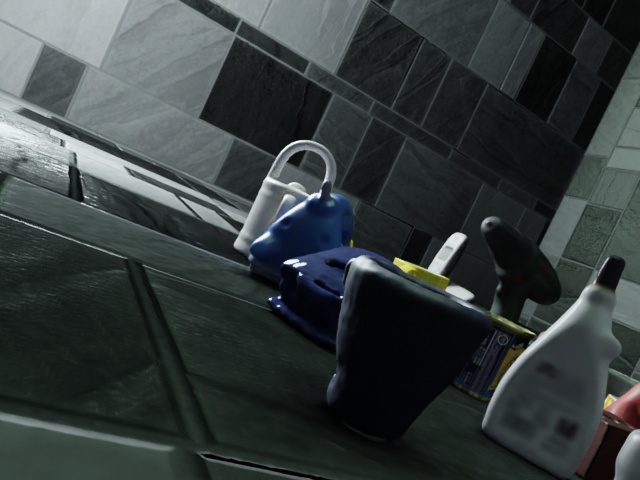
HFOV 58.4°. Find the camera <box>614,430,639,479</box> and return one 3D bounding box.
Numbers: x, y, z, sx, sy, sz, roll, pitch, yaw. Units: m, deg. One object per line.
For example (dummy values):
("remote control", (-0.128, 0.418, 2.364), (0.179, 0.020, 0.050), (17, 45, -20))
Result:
("camera", (0.243, 0.161, 0.315), (0.136, 0.101, 0.144), (28, 4, 42))

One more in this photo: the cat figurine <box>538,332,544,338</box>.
("cat figurine", (0.374, 0.181, 0.900), (0.128, 0.118, 0.067), (23, 3, -31))

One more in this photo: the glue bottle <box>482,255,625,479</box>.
("glue bottle", (0.197, 0.092, 0.450), (0.078, 0.173, 0.037), (26, 3, 26))

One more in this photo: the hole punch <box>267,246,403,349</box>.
("hole punch", (0.021, 0.049, 0.546), (0.108, 0.091, 0.101), (28, 4, 41))

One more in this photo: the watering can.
("watering can", (-0.046, -0.057, 0.862), (0.101, 0.194, 0.172), (24, 3, -25))

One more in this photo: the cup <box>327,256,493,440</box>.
("cup", (0.037, 0.065, 0.357), (0.092, 0.095, 0.117), (23, 4, -36))

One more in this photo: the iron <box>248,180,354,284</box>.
("iron", (0.007, 0.003, 0.759), (0.118, 0.141, 0.259), (26, 3, 14))

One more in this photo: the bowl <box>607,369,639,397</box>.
("bowl", (0.502, 0.266, 0.877), (0.167, 0.075, 0.167), (25, 3, -1))

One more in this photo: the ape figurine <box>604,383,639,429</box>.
("ape figurine", (0.307, 0.182, 0.560), (0.078, 0.092, 0.076), (24, 3, -29))

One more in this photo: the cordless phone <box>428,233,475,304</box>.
("cordless phone", (0.256, 0.075, 1.138), (0.094, 0.185, 0.147), (24, 3, -25))

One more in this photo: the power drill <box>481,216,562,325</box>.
("power drill", (0.290, 0.091, 0.906), (0.230, 0.208, 0.075), (23, 4, -39))

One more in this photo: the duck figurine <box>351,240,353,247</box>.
("duck figurine", (0.029, 0.032, 0.977), (0.105, 0.086, 0.077), (23, 3, -35))
